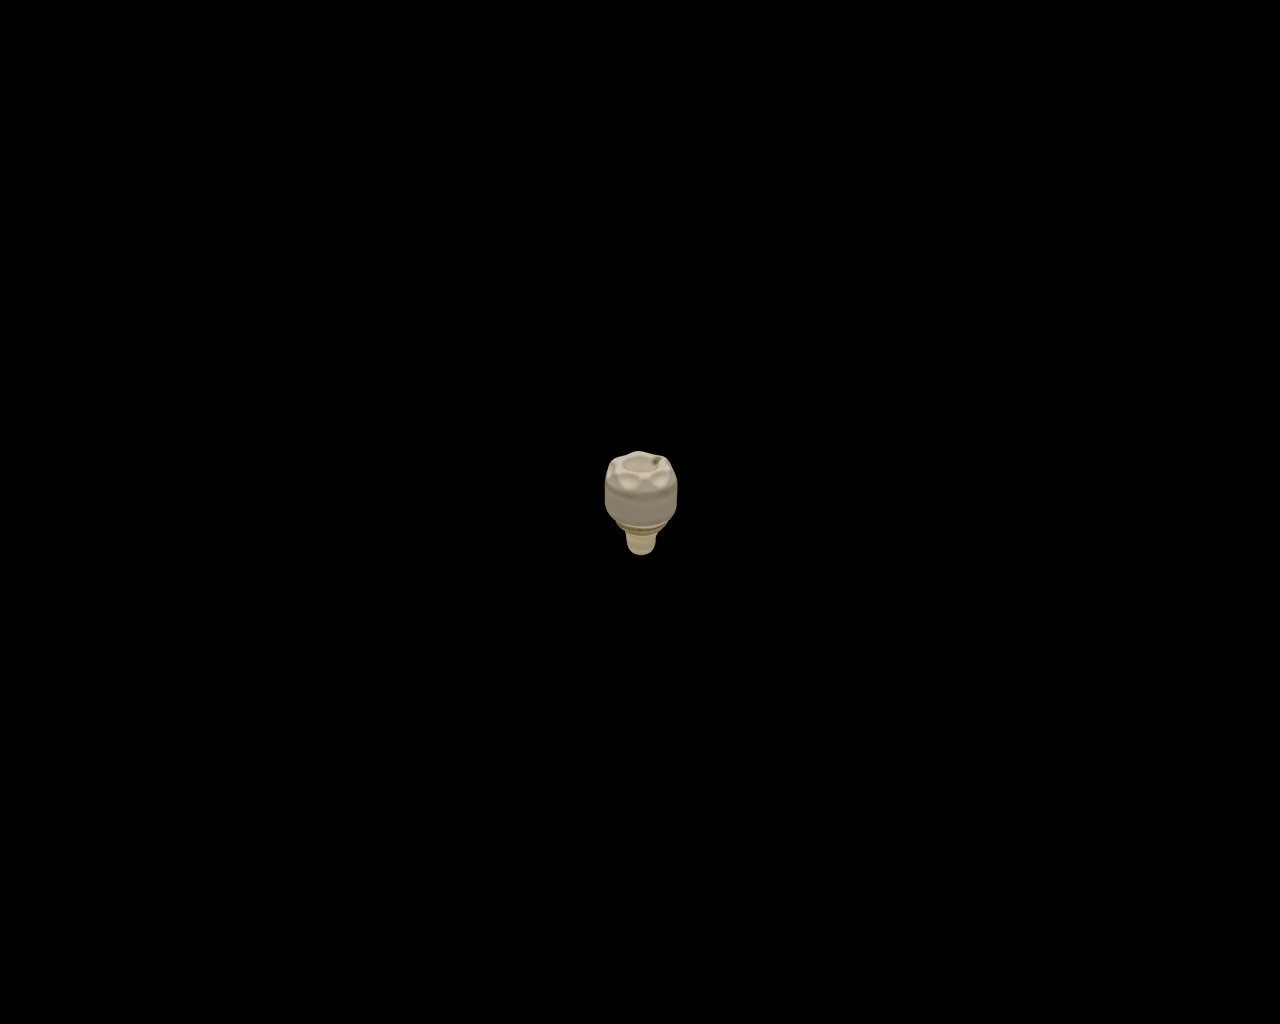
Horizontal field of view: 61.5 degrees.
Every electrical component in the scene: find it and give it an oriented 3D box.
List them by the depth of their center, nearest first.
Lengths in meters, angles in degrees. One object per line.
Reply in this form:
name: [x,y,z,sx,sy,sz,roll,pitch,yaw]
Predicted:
electrical component: [0.001,-0.003,0.650,0.043,0.062,0.043,0,28,0]
